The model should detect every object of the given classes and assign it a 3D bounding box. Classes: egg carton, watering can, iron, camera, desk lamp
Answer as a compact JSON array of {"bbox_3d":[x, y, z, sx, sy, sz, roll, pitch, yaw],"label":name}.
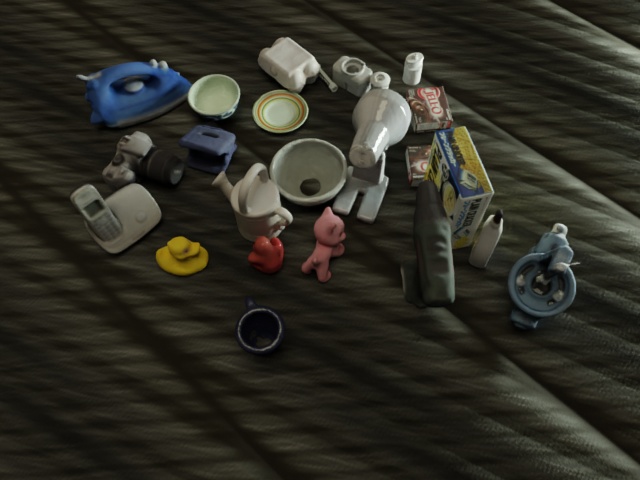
[{"bbox_3d":[-0.078,-0.431,1.410,0.107,0.069,0.150,-42,69,-18],"label":"egg carton"},{"bbox_3d":[-0.138,-0.082,1.158,0.172,0.194,0.101,6,63,4],"label":"watering can"},{"bbox_3d":[-0.429,-0.366,1.342,0.258,0.141,0.118,-20,64,-9],"label":"iron"},{"bbox_3d":[-0.383,-0.162,1.257,0.136,0.101,0.143,19,64,11],"label":"camera"},{"bbox_3d":[0.106,-0.177,1.193,0.117,0.214,0.203,16,64,10],"label":"desk lamp"}]

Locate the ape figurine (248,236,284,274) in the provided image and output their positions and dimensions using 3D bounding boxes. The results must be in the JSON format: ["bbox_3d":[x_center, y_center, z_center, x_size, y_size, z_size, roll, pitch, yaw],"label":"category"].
[{"bbox_3d":[-0.110,0.023,1.160,0.078,0.092,0.076,-19,63,-8],"label":"ape figurine"}]

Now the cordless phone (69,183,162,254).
[{"bbox_3d":[-0.415,-0.069,1.161,0.094,0.185,0.148,40,70,20],"label":"cordless phone"}]

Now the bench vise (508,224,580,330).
[{"bbox_3d":[0.417,0.044,1.068,0.121,0.220,0.207,7,63,5],"label":"bench vise"}]

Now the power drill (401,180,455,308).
[{"bbox_3d":[0.202,0.032,1.085,0.075,0.208,0.229,-4,62,-1],"label":"power drill"}]

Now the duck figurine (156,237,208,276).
[{"bbox_3d":[-0.286,0.024,1.166,0.104,0.086,0.077,-1,62,1],"label":"duck figurine"}]

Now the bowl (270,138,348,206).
[{"bbox_3d":[-0.024,-0.136,1.252,0.167,0.075,0.167,0,62,1],"label":"bowl"}]

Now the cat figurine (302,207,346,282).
[{"bbox_3d":[0.011,0.004,1.154,0.067,0.118,0.128,21,65,12],"label":"cat figurine"}]

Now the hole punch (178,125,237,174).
[{"bbox_3d":[-0.252,-0.217,1.289,0.108,0.091,0.101,15,64,9],"label":"hole punch"}]

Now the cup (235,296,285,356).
[{"bbox_3d":[-0.113,0.171,1.081,0.092,0.095,0.117,-21,64,-10],"label":"cup"}]

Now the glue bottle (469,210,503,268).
[{"bbox_3d":[0.334,-0.012,1.125,0.037,0.173,0.078,20,64,11],"label":"glue bottle"}]
